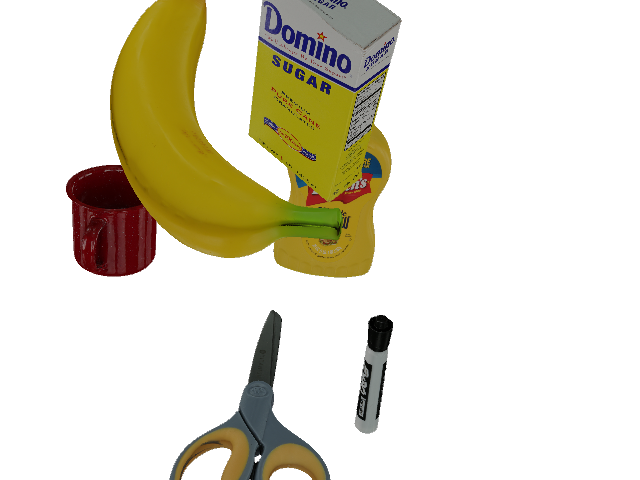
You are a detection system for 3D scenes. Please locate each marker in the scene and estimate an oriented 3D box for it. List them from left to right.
[{"bbox_3d":[0.041,0.104,0.832,0.020,0.121,0.020,3,40,-3],"label":"marker"}]

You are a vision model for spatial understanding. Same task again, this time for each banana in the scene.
[{"bbox_3d":[-0.058,-0.052,0.467,0.069,0.037,0.198,-12,45,-19],"label":"banana"}]

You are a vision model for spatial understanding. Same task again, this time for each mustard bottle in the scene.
[{"bbox_3d":[0.015,-0.060,0.994,0.096,0.192,0.058,8,28,-5],"label":"mustard bottle"}]

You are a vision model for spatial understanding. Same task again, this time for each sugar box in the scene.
[{"bbox_3d":[-0.003,-0.114,0.771,0.048,0.093,0.176,-42,-20,-25],"label":"sugar box"}]

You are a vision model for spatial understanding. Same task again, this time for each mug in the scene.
[{"bbox_3d":[-0.206,-0.012,1.047,0.093,0.081,0.117,9,32,5],"label":"mug"}]

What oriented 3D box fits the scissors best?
[{"bbox_3d":[-0.022,0.103,0.632,0.096,0.016,0.201,14,31,15],"label":"scissors"}]
